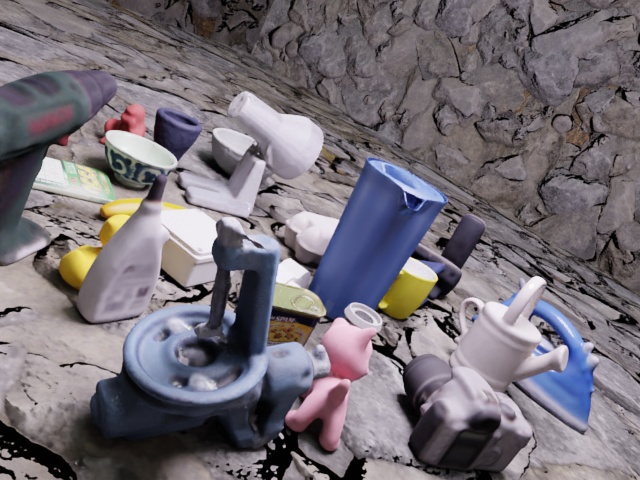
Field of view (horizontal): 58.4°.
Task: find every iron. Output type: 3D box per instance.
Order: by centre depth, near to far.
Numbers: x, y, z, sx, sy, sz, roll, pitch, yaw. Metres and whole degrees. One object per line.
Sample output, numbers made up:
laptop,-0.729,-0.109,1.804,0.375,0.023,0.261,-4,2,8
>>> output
iron,0.393,0.188,0.991,0.119,0.141,0.257,10,26,-41

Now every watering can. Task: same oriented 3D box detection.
watering can,0.300,0.145,0.895,0.172,0.194,0.101,31,19,10

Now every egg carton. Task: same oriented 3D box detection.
egg carton,0.010,0.004,1.050,0.151,0.069,0.107,12,25,-39

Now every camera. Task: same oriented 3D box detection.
camera,0.174,0.203,0.716,0.144,0.101,0.136,18,22,-27

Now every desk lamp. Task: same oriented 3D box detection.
desk lamp,-0.121,-0.152,1.051,0.204,0.213,0.117,13,24,-37

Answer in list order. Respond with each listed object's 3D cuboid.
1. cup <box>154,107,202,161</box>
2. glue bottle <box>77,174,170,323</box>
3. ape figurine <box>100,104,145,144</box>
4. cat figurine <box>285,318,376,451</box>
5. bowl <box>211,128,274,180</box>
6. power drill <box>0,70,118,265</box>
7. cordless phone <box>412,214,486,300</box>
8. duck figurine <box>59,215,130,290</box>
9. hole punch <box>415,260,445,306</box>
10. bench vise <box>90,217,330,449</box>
cup,-0.286,-0.203,1.136,0.091,0.095,0.118,30,19,6
glue bottle,-0.194,0.008,0.604,0.037,0.173,0.078,38,22,28
ape figurine,-0.355,-0.210,1.066,0.077,0.092,0.076,40,22,31
cat figurine,0.022,0.145,0.633,0.067,0.117,0.128,27,19,-2
bowl,-0.170,-0.176,1.256,0.167,0.074,0.167,25,19,-9
power drill,-0.317,-0.087,0.625,0.075,0.208,0.230,28,19,-1
cordless phone,0.240,0.012,1.165,0.147,0.185,0.094,32,19,12
duck figurine,-0.243,0.011,0.663,0.077,0.086,0.105,37,21,24
hole punch,0.168,0.065,1.077,0.101,0.091,0.109,35,20,19
bench vise,-0.074,0.080,0.510,0.121,0.219,0.208,40,22,31
